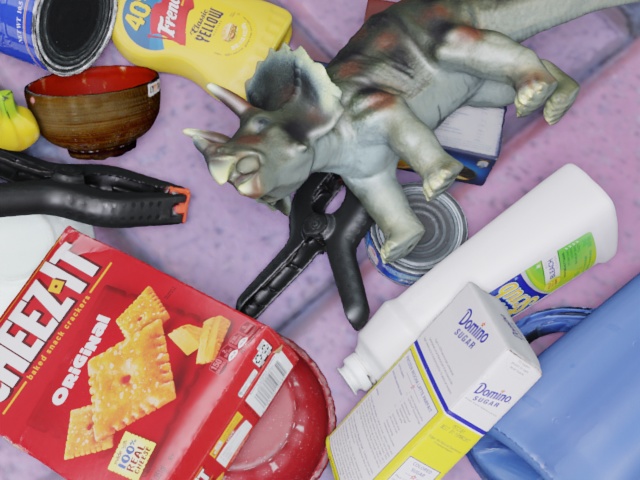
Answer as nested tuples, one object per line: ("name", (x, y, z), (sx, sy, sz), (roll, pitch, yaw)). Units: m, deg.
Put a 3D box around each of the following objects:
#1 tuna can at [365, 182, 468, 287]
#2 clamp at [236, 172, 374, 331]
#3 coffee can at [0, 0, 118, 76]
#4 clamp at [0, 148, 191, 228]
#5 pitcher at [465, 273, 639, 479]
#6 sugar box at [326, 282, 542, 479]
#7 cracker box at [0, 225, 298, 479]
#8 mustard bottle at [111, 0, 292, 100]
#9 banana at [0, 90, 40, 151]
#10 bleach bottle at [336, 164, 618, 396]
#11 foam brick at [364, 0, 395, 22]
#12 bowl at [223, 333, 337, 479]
("tuna can", (0.082, -0.005, 0.905), (0.086, 0.034, 0.086), (1, 71, -3))
("clamp", (-0.006, 0.001, 0.887), (0.120, 0.039, 0.171), (-3, 55, 22))
("coffee can", (-0.258, -0.207, 0.901), (0.140, 0.103, 0.102), (22, 70, 23))
("clamp", (-0.211, -0.038, 0.859), (0.210, 0.164, 0.036), (10, 111, -7))
("pitcher", (0.226, 0.110, 0.832), (0.242, 0.145, 0.149), (-39, 92, -19))
("sugar box", (0.080, 0.124, 0.786), (0.048, 0.093, 0.176), (35, 108, -26))
("cracker box", (-0.149, 0.101, 0.791), (0.214, 0.072, 0.164), (24, 71, 31))
("mustard bottle", (-0.127, -0.192, 0.946), (0.191, 0.058, 0.096), (23, 75, 5))
("banana", (-0.273, -0.113, 0.884), (0.037, 0.069, 0.198), (-25, 30, -27))
("bleach bottle", (0.124, 0.045, 0.867), (0.250, 0.102, 0.068), (-35, 59, -6))
("foam brick", (0.060, -0.167, 0.951), (0.053, 0.051, 0.078), (11, 70, 1))
("bowl", (-0.066, 0.138, 0.835), (0.162, 0.055, 0.162), (1, 71, -3))
